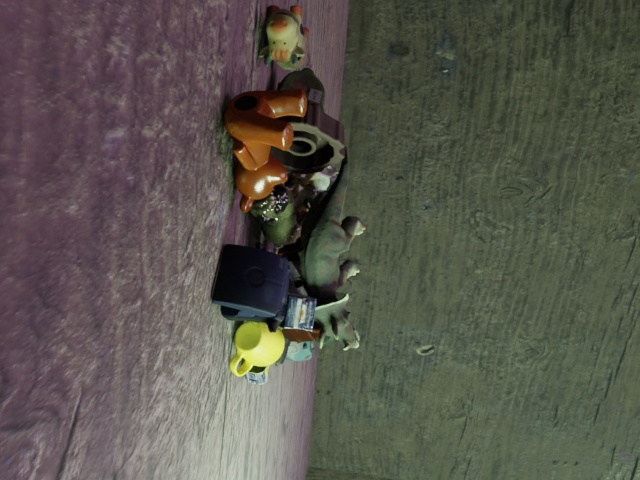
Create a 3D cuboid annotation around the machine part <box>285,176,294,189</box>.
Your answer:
[{"bbox_3d":[-0.076,-0.186,1.396,0.138,0.039,0.084,84,19,-75],"label":"machine part"}]

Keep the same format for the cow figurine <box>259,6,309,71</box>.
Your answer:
[{"bbox_3d":[-0.067,-0.381,1.037,0.195,0.086,0.127,5,85,-86],"label":"cow figurine"}]

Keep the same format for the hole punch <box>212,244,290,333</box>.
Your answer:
[{"bbox_3d":[-0.114,0.072,0.892,0.092,0.116,0.142,72,22,-58],"label":"hole punch"}]

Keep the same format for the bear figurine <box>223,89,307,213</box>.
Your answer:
[{"bbox_3d":[-0.086,-0.136,0.862,0.195,0.132,0.120,82,22,-46],"label":"bear figurine"}]

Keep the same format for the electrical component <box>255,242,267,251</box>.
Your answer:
[{"bbox_3d":[-0.130,0.044,1.152,0.063,0.021,0.093,-72,166,-68],"label":"electrical component"}]

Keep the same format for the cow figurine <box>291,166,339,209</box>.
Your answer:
[{"bbox_3d":[-0.023,-0.132,1.362,0.167,0.098,0.068,-42,-138,41],"label":"cow figurine"}]

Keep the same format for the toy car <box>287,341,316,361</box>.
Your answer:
[{"bbox_3d":[-0.080,0.275,1.570,0.103,0.109,0.161,16,71,-68],"label":"toy car"}]

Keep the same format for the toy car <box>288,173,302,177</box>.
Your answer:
[{"bbox_3d":[-0.054,-0.252,1.279,0.053,0.089,0.202,55,43,-83],"label":"toy car"}]

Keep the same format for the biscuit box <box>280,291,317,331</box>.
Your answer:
[{"bbox_3d":[-0.081,0.128,1.034,0.203,0.059,0.062,0,-98,62],"label":"biscuit box"}]

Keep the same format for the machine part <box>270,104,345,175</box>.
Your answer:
[{"bbox_3d":[-0.038,-0.193,1.042,0.179,0.179,0.056,85,9,-65],"label":"machine part"}]

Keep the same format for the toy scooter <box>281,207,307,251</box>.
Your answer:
[{"bbox_3d":[-0.068,-0.048,1.443,0.184,0.075,0.135,-59,149,-78],"label":"toy scooter"}]

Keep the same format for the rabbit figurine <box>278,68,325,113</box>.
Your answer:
[{"bbox_3d":[-0.064,-0.285,1.183,0.170,0.121,0.159,121,-25,-55],"label":"rabbit figurine"}]

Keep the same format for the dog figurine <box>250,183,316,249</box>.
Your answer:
[{"bbox_3d":[-0.098,-0.043,1.093,0.190,0.121,0.172,-35,129,-65],"label":"dog figurine"}]

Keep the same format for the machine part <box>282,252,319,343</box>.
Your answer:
[{"bbox_3d":[-0.043,0.144,1.382,0.200,0.087,0.201,58,37,-36],"label":"machine part"}]

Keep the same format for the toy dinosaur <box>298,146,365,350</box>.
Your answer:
[{"bbox_3d":[0.010,0.026,1.083,0.192,0.131,0.404,-47,137,-65],"label":"toy dinosaur"}]

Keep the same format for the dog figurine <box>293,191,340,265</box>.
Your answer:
[{"bbox_3d":[-0.003,-0.004,1.296,0.191,0.108,0.219,24,42,-53],"label":"dog figurine"}]

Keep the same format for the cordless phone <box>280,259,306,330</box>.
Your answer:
[{"bbox_3d":[-0.101,0.140,1.246,0.089,0.146,0.184,-17,158,-46],"label":"cordless phone"}]

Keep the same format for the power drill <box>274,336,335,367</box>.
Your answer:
[{"bbox_3d":[-0.055,0.241,1.489,0.086,0.207,0.232,-23,-120,44],"label":"power drill"}]
